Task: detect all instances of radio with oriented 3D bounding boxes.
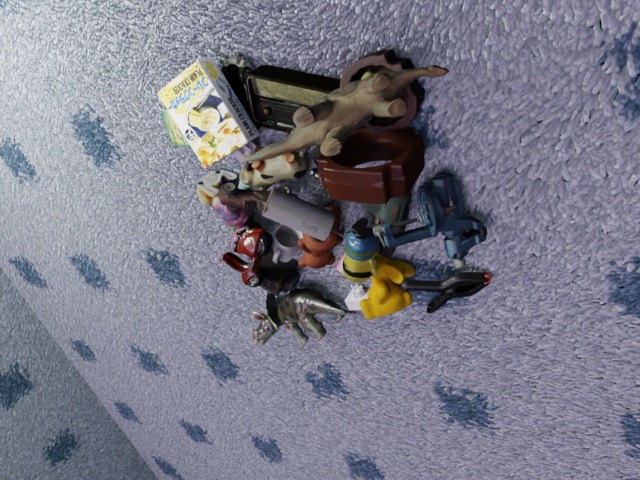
[{"bbox_3d":[-0.055,-0.313,1.235,0.230,0.073,0.131,18,133,20],"label":"radio"}]

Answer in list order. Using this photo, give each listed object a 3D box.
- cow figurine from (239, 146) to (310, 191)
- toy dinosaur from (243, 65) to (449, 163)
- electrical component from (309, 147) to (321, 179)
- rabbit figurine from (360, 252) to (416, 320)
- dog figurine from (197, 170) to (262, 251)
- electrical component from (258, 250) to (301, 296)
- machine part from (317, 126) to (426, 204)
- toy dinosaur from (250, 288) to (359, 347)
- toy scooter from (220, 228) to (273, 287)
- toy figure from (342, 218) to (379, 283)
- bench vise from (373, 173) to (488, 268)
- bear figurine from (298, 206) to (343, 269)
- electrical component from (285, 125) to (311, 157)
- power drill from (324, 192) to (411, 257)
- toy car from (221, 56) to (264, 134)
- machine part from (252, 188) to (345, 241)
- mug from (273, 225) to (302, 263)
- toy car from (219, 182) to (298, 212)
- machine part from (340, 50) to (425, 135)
[{"bbox_3d":[-0.119,-0.179,1.373,0.195,0.085,0.127,-9,145,24],"label":"cow figurine"},{"bbox_3d":[0.025,-0.238,1.058,0.472,0.198,0.105,-20,108,18],"label":"toy dinosaur"},{"bbox_3d":[0.013,-0.192,1.305,0.102,0.045,0.078,-24,103,44],"label":"electrical component"},{"bbox_3d":[0.165,0.107,1.416,0.162,0.122,0.173,-20,93,38],"label":"rabbit figurine"},{"bbox_3d":[-0.254,-0.076,1.537,0.192,0.108,0.219,19,136,18],"label":"dog figurine"},{"bbox_3d":[-0.128,0.098,1.589,0.134,0.115,0.058,26,139,12],"label":"electrical component"},{"bbox_3d":[0.112,-0.164,1.159,0.202,0.201,0.087,7,130,28],"label":"machine part"},{"bbox_3d":[-0.058,0.211,1.631,0.192,0.131,0.405,45,134,-9],"label":"toy dinosaur"},{"bbox_3d":[-0.211,0.038,1.503,0.135,0.075,0.183,21,115,11],"label":"toy scooter"},{"bbox_3d":[0.097,0.029,1.322,0.089,0.082,0.180,-5,139,2],"label":"toy figure"},{"bbox_3d":[0.242,-0.028,1.212,0.241,0.129,0.223,-15,113,-1],"label":"bench vise"},{"bbox_3d":[-0.003,0.000,1.450,0.120,0.132,0.195,-4,164,-5],"label":"bear figurine"},{"bbox_3d":[-0.049,-0.228,1.242,0.063,0.021,0.094,26,153,-2],"label":"electrical component"},{"bbox_3d":[0.116,-0.074,1.319,0.207,0.086,0.231,31,137,14],"label":"power drill"},{"bbox_3d":[-0.186,-0.347,1.307,0.074,0.056,0.201,15,130,31],"label":"toy car"},{"bbox_3d":[-0.051,-0.062,1.309,0.243,0.079,0.079,24,137,-9],"label":"machine part"},{"bbox_3d":[-0.099,0.025,1.524,0.081,0.109,0.107,25,147,5],"label":"mug"},{"bbox_3d":[-0.158,-0.101,1.376,0.202,0.053,0.089,5,145,1],"label":"toy car"},{"bbox_3d":[0.131,-0.311,1.132,0.180,0.056,0.179,18,132,21],"label":"machine part"}]
